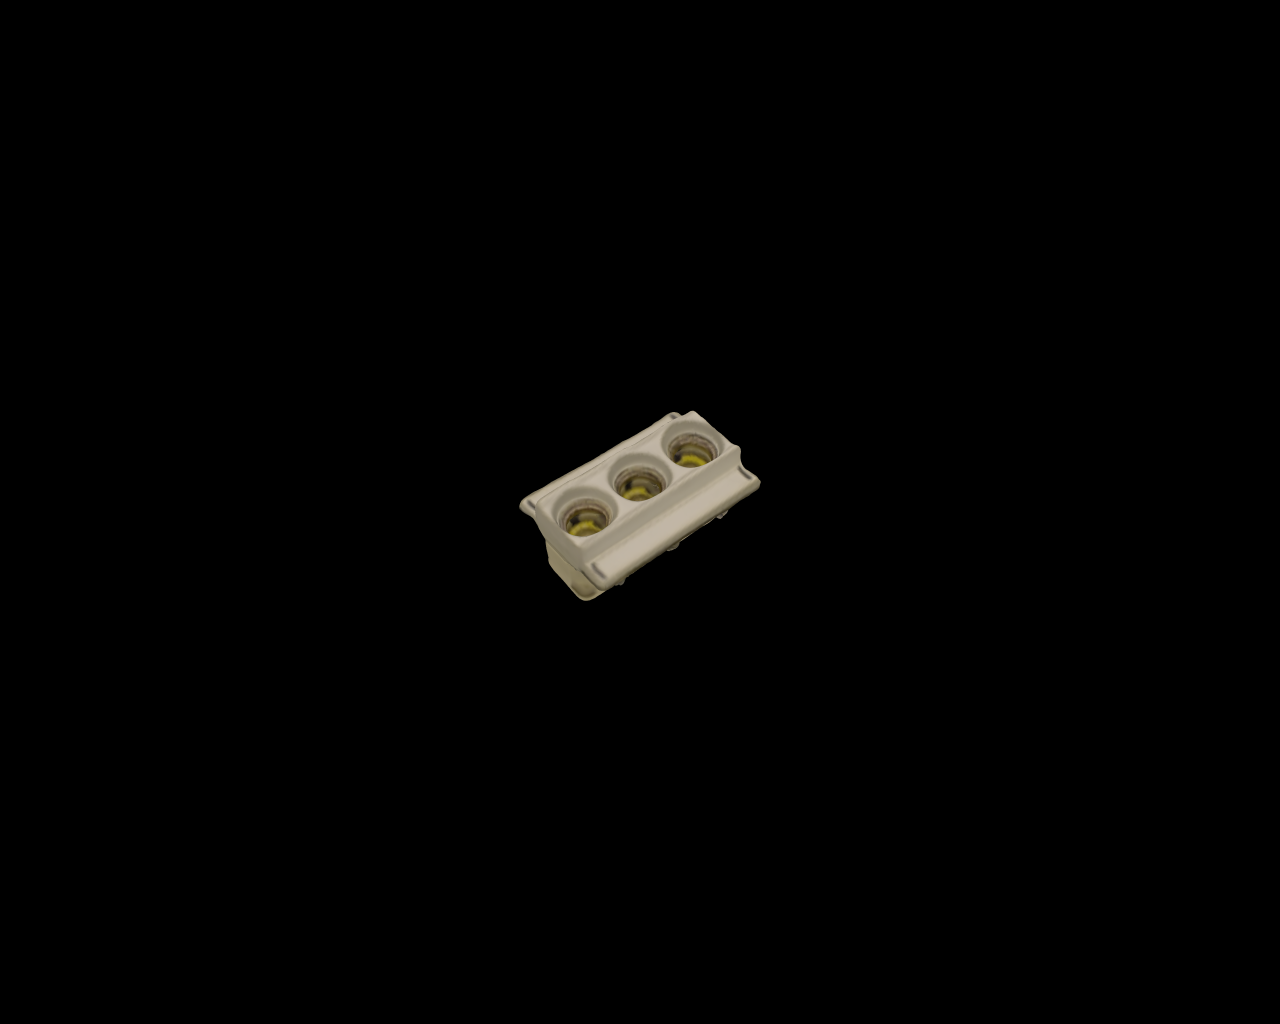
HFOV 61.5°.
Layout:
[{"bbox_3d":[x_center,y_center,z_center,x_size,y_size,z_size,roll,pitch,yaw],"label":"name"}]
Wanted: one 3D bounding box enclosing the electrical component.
[{"bbox_3d":[0.001,-0.003,0.650,0.121,0.063,0.079,-33,58,-24],"label":"electrical component"}]
